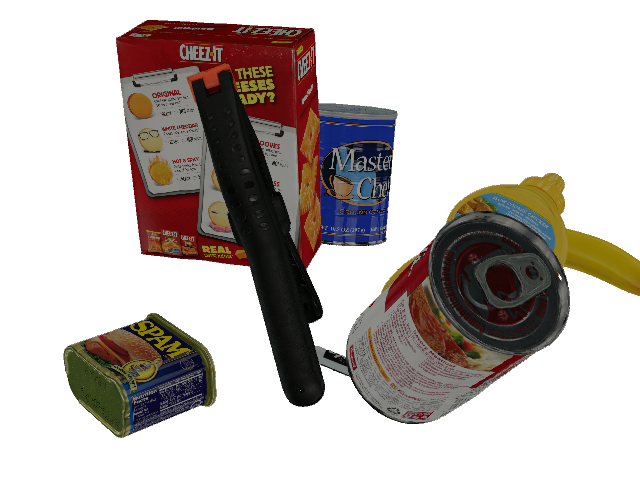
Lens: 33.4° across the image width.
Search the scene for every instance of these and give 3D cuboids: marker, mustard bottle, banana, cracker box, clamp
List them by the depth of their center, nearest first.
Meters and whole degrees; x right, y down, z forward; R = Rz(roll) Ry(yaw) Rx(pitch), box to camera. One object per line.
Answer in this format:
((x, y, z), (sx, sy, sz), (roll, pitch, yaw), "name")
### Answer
((-0.037, -0.010, 0.697), (0.036, 0.210, 0.164), (-18, 7, 3), "clamp")
((0.136, 0.011, 0.827), (0.096, 0.191, 0.058), (30, -32, 22), "mustard bottle")
((-0.086, -0.085, 0.964), (0.164, 0.214, 0.072), (6, 28, 15), "cracker box")
((0.234, 0.016, 1.042), (0.198, 0.037, 0.069), (10, 47, 25), "banana")
((0.021, 0.127, 1.101), (0.121, 0.020, 0.020), (22, 2, 6), "marker")

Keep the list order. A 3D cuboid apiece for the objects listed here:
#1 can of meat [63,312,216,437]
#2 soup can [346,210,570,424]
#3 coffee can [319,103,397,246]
((-0.148, 0.108, 0.865), (0.083, 0.057, 0.102), (-18, 30, -36), "can of meat")
((0.061, 0.040, 0.499), (0.068, 0.068, 0.102), (0, -27, -23), "soup can")
((0.026, -0.073, 1.149), (0.103, 0.140, 0.103), (4, 11, -1), "coffee can")
